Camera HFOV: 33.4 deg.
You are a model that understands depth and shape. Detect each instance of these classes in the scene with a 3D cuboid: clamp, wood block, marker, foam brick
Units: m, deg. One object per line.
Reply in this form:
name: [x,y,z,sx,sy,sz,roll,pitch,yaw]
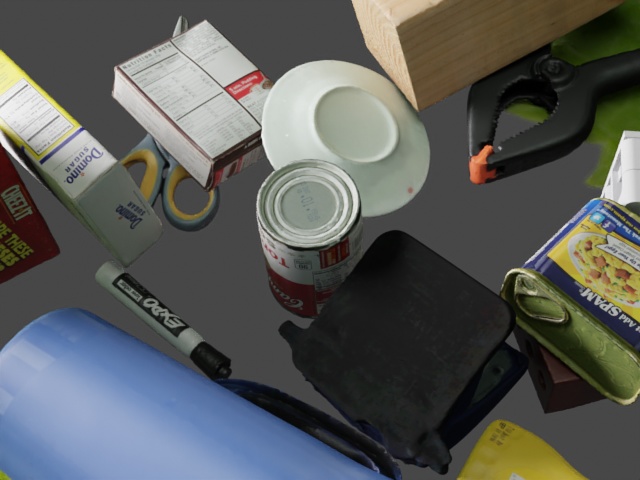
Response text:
clamp: [0.184,-0.117,0.794,0.165,0.036,0.209,25,64,21]
wood block: [0.133,-0.195,0.781,0.206,0.090,0.091,-28,51,-3]
marker: [-0.106,0.056,0.727,0.121,0.020,0.020,37,69,21]
foam brick: [0.159,0.064,0.689,0.051,0.053,0.078,-14,60,-5]

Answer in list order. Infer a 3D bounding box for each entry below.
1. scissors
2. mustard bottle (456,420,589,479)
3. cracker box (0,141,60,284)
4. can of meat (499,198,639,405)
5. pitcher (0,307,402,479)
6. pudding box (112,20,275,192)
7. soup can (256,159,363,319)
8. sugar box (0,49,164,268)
scissors: [-0.101,-0.084,0.807,0.096,0.016,0.201,16,63,11]
mustard bottle: [0.163,0.190,0.615,0.192,0.058,0.096,27,66,17]
cracker box: [-0.296,-0.002,0.689,0.213,0.164,0.072,-29,65,-12]
can of meat: [0.175,0.033,0.641,0.102,0.057,0.083,41,66,21]
pitcher: [-0.077,0.136,0.631,0.243,0.149,0.145,29,82,21]
pudding box: [-0.084,-0.101,0.787,0.089,0.039,0.113,-35,69,-29]
soup can: [-0.005,0.001,0.705,0.068,0.102,0.068,-1,61,2]
sugar box: [-0.186,-0.064,0.743,0.048,0.093,0.176,-45,60,-13]
